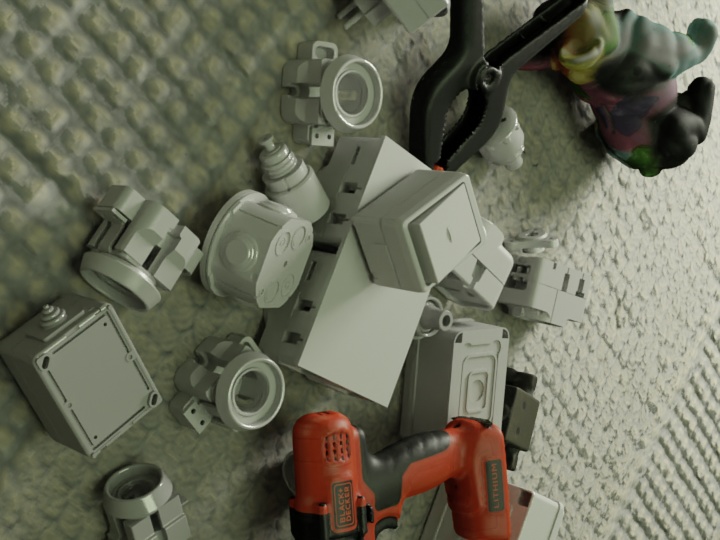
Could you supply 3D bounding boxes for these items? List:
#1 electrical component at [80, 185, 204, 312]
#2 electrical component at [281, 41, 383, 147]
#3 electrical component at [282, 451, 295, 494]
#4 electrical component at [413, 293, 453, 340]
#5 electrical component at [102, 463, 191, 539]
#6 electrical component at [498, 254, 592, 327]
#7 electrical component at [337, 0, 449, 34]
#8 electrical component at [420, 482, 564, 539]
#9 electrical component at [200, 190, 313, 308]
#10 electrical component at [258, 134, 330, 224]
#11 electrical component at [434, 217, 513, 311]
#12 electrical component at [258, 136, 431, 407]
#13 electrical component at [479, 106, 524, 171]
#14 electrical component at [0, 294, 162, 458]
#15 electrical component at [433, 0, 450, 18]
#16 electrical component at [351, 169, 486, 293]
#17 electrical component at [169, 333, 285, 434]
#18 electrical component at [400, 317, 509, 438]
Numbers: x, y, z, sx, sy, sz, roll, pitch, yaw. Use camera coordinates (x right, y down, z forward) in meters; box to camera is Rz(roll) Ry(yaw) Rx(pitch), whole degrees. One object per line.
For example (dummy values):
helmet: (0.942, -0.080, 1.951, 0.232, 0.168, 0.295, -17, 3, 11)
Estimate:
electrical component: (-0.148, -0.010, 0.710, 0.078, 0.058, 0.057, 47, 62, -38)
electrical component: (-0.021, -0.133, 0.813, 0.058, 0.057, 0.078, -2, 98, -44)
electrical component: (-0.033, 0.158, 0.864, 0.046, 0.040, 0.040, -16, 108, -47)
electrical component: (0.050, 0.038, 0.907, 0.043, 0.062, 0.043, -10, 104, -43)
electrical component: (-0.151, 0.168, 0.746, 0.066, 0.048, 0.055, -32, 125, -37)
electrical component: (0.175, 0.022, 1.034, 0.089, 0.050, 0.055, 17, 85, -44)
electrical component: (0.015, -0.214, 0.828, 0.076, 0.083, 0.047, -37, 130, 12)
electrical component: (0.114, 0.243, 0.973, 0.056, 0.109, 0.108, 31, 75, -40)
electrical component: (-0.074, -0.013, 0.770, 0.080, 0.051, 0.080, -50, 153, -37)
electrical component: (-0.053, -0.067, 0.804, 0.040, 0.040, 0.078, -47, 126, -28)
electrical component: (0.089, -0.014, 0.942, 0.095, 0.054, 0.059, 40, 69, -40)
electrical component: (0.000, 0.000, 0.853, 0.105, 0.060, 0.186, 31, 75, -42)
electrical component: (0.128, -0.115, 0.971, 0.048, 0.048, 0.062, -60, 138, -18)
electrical component: (-0.183, 0.060, 0.684, 0.062, 0.061, 0.096, -41, 123, -32)
electrical component: (0.066, -0.255, 0.886, 0.043, 0.043, 0.081, 31, 75, -43)
electrical component: (0.053, -0.033, 0.811, 0.096, 0.061, 0.061, -38, 121, -34)
electrical component: (-0.092, 0.084, 0.780, 0.078, 0.057, 0.058, -50, 127, -26)
electrical component: (0.083, 0.102, 0.953, 0.078, 0.057, 0.113, -1, 98, -44)
